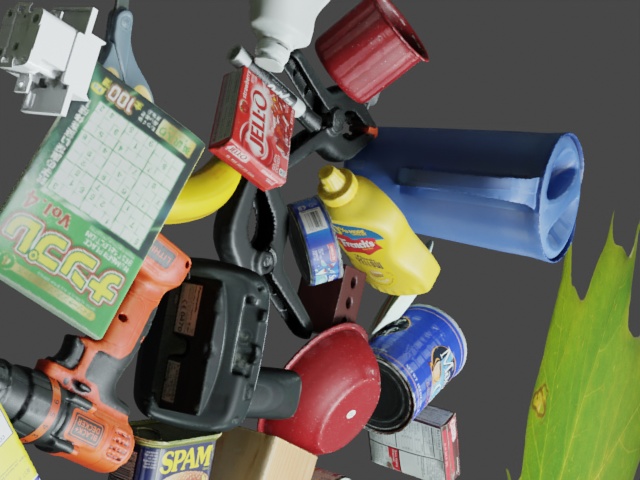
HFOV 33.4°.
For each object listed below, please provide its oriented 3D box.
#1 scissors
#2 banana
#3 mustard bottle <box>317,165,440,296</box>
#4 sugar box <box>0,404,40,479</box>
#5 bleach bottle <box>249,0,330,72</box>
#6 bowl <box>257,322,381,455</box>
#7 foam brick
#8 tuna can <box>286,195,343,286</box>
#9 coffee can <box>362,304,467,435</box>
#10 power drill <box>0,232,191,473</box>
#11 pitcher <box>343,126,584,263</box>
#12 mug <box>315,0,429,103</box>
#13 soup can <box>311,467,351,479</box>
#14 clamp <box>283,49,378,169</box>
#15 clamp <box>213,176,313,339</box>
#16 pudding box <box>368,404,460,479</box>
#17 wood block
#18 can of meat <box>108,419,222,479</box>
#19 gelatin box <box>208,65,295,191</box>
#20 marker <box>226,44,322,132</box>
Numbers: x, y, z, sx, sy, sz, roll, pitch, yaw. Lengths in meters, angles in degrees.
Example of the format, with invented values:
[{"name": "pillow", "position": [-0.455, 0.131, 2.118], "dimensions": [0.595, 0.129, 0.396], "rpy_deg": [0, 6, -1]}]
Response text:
[{"name": "scissors", "position": [-0.147, -0.156, 0.839], "dimensions": [0.096, 0.016, 0.202], "rpy_deg": [31, 71, -59]}, {"name": "banana", "position": [-0.118, -0.048, 0.902], "dimensions": [0.197, 0.037, 0.069], "rpy_deg": [-33, 99, -55]}, {"name": "mustard bottle", "position": [0.048, -0.015, 1.111], "dimensions": [0.058, 0.096, 0.191], "rpy_deg": [-59, 138, -19]}, {"name": "sugar box", "position": [-0.235, 0.139, 0.694], "dimensions": [0.048, 0.093, 0.176], "rpy_deg": [-46, 135, -41]}, {"name": "bleach bottle", "position": [-0.009, -0.269, 0.984], "dimensions": [0.102, 0.068, 0.251], "rpy_deg": [35, 66, -53]}, {"name": "bowl", "position": [0.012, 0.167, 1.102], "dimensions": [0.161, 0.055, 0.162], "rpy_deg": [-35, 144, -30]}, {"name": "foam brick", "position": [0.009, 0.062, 1.127], "dimensions": [0.053, 0.051, 0.078], "rpy_deg": [26, 76, -59]}, {"name": "tuna can", "position": [-0.007, 0.001, 1.052], "dimensions": [0.033, 0.086, 0.086], "rpy_deg": [-17, 121, -10]}, {"name": "coffee can", "position": [0.096, 0.149, 1.247], "dimensions": [0.140, 0.103, 0.103], "rpy_deg": [-34, 126, -51]}, {"name": "power drill", "position": [-0.182, 0.067, 0.804], "dimensions": [0.184, 0.057, 0.187], "rpy_deg": [45, 61, -51]}, {"name": "pitcher", "position": [0.144, -0.059, 1.131], "dimensions": [0.144, 0.243, 0.149], "rpy_deg": [-58, 142, -34]}, {"name": "mug", "position": [0.047, -0.199, 1.076], "dimensions": [0.093, 0.082, 0.117], "rpy_deg": [39, 23, -35]}, {"name": "soup can", "position": [-0.024, 0.258, 1.074], "dimensions": [0.068, 0.102, 0.068], "rpy_deg": [-24, 118, -54]}, {"name": "clamp", "position": [0.003, -0.131, 1.078], "dimensions": [0.171, 0.039, 0.120], "rpy_deg": [-10, 111, -56]}, {"name": "clamp", "position": [-0.068, 0.027, 1.001], "dimensions": [0.164, 0.036, 0.210], "rpy_deg": [-30, 121, -49]}, {"name": "pudding box", "position": [0.111, 0.239, 1.286], "dimensions": [0.039, 0.114, 0.090], "rpy_deg": [-36, 128, -46]}, {"name": "wood block", "position": [-0.087, 0.281, 0.987], "dimensions": [0.090, 0.090, 0.206], "rpy_deg": [41, 63, -55]}, {"name": "can of meat", "position": [-0.137, 0.202, 0.915], "dimensions": [0.101, 0.058, 0.084], "rpy_deg": [7, 95, -59]}, {"name": "gelatin box", "position": [-0.058, -0.099, 0.949], "dimensions": [0.073, 0.030, 0.089], "rpy_deg": [39, 45, -38]}, {"name": "marker", "position": [-0.039, -0.138, 0.988], "dimensions": [0.121, 0.020, 0.020], "rpy_deg": [38, 64, -37]}]
